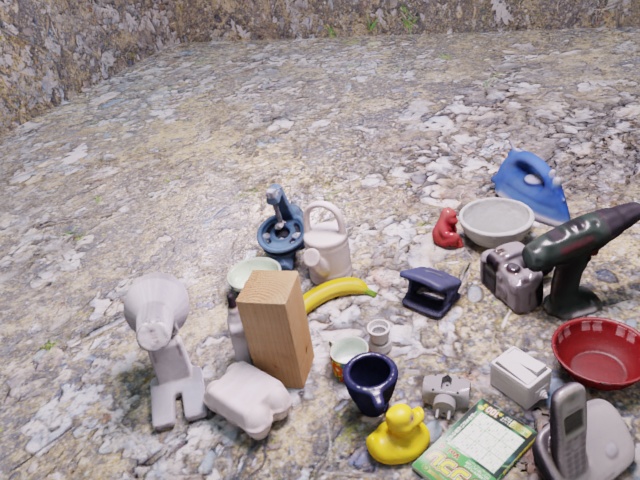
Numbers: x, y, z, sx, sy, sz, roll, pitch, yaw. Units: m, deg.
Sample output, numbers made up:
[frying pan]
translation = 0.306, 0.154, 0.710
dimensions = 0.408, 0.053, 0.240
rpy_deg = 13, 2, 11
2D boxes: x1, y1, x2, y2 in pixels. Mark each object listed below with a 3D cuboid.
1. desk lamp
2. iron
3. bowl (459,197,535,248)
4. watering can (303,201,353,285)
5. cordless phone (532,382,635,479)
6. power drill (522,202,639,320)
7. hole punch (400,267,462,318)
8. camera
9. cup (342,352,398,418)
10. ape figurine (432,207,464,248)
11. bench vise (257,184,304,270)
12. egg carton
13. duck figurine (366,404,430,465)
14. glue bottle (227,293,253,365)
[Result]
[desk lamp]
translation = -0.279, 0.190, 1.036
dimensions = 0.118, 0.214, 0.202
rpy_deg = -16, 34, -10
[iron]
translation = 0.534, -0.144, 1.410
dimensions = 0.119, 0.142, 0.257
rpy_deg = -18, 34, -13
[bowl]
translation = 0.407, -0.028, 1.327
dimensions = 0.167, 0.075, 0.167
rpy_deg = -6, 33, 4
[watering can]
translation = 0.014, 0.005, 1.263
dimensions = 0.101, 0.194, 0.172
rpy_deg = -8, 33, 2
[cordless phone]
translation = 0.372, 0.260, 0.800
dimensions = 0.148, 0.185, 0.093
rpy_deg = -24, 36, -21
[power drill]
translation = 0.491, 0.042, 1.079
dimensions = 0.230, 0.209, 0.075
rpy_deg = -15, 34, -9
[hole punch]
translation = 0.227, 0.090, 1.178
dimensions = 0.108, 0.091, 0.101
rpy_deg = 20, 43, 36
[camera]
translation = 0.417, 0.058, 1.171
dimensions = 0.137, 0.101, 0.142
rpy_deg = -17, 34, -12
[cup]
translation = 0.090, 0.259, 0.952
dimensions = 0.091, 0.095, 0.117
rpy_deg = -12, 33, -4
[ape figurine]
translation = 0.301, -0.033, 1.344
dimensions = 0.076, 0.092, 0.078
rpy_deg = 8, 37, 24
[bench vise]
translation = -0.095, -0.051, 1.349
dimensions = 0.121, 0.220, 0.207
rpy_deg = -11, 33, -2
[egg carton]
translation = -0.125, 0.277, 0.999
dimensions = 0.149, 0.069, 0.107
rpy_deg = 18, 42, 35
[duck figurine]
translation = 0.121, 0.296, 0.897
dimensions = 0.105, 0.086, 0.077
rpy_deg = -17, 34, -11
[glue bottle]
translation = -0.151, 0.170, 1.072
dimensions = 0.037, 0.173, 0.078
rpy_deg = -11, 33, -3
